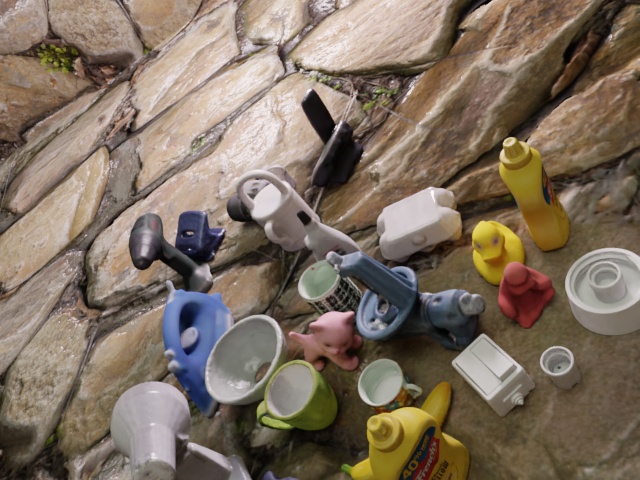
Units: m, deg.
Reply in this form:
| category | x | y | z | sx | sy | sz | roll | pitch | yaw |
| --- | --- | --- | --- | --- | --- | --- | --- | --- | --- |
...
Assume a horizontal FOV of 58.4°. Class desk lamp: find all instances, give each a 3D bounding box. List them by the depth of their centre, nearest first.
| category | x | y | z | sx | sy | sz | roll | pitch | yaw |
| --- | --- | --- | --- | --- | --- | --- | --- | --- | --- |
| desk lamp | -0.207 | 0.332 | 0.858 | 0.118 | 0.214 | 0.202 | -45 | 38 | -3 |

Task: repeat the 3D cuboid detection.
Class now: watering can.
| category | x | y | z | sx | sy | sz | roll | pitch | yaw |
| --- | --- | --- | --- | --- | --- | --- | --- | --- | --- |
| watering can | -0.093 | -0.075 | 1.159 | 0.101 | 0.195 | 0.172 | -35 | 39 | 9 |

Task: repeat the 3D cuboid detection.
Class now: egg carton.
| category | x | y | z | sx | sy | sz | roll | pitch | yaw |
| --- | --- | --- | --- | --- | --- | --- | --- | --- | --- |
| egg carton | 0.169 | -0.024 | 0.985 | 0.150 | 0.070 | 0.107 | -25 | 41 | 21 |

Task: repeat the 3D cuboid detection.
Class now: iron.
| category | x | y | z | sx | sy | sz | roll | pitch | yaw |
| --- | --- | --- | --- | --- | --- | --- | --- | --- | --- |
| iron | -0.247 | 0.195 | 1.081 | 0.118 | 0.142 | 0.258 | -30 | 40 | 16 |

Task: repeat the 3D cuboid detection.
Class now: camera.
| category | x | y | z | sx | sy | sz | roll | pitch | yaw |
| --- | --- | --- | --- | --- | --- | --- | --- | --- | --- |
| camera | -0.146 | -0.099 | 1.304 | 0.136 | 0.101 | 0.143 | -8 | 50 | 36 |

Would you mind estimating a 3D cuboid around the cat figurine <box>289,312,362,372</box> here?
| category | x | y | z | sx | sy | sz | roll | pitch | yaw |
| --- | --- | --- | --- | --- | --- | --- | --- | --- | --- |
| cat figurine | 0.010 | 0.155 | 0.914 | 0.127 | 0.118 | 0.067 | -12 | 47 | 33 |

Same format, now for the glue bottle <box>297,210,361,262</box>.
| category | x | y | z | sx | sy | sz | roll | pitch | yaw |
| --- | --- | --- | --- | --- | --- | --- | --- | --- | --- |
| glue bottle | 0.009 | 0.004 | 1.013 | 0.078 | 0.174 | 0.037 | -40 | 38 | 4 |

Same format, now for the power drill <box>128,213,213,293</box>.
| category | x | y | z | sx | sy | sz | roll | pitch | yaw |
| --- | --- | --- | --- | --- | --- | --- | --- | --- | --- |
| power drill | -0.331 | 0.040 | 1.246 | 0.075 | 0.209 | 0.229 | -39 | 38 | 4 |

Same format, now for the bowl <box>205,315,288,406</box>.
| category | x | y | z | sx | sy | sz | roll | pitch | yaw |
| --- | --- | --- | --- | --- | --- | --- | --- | --- | --- |
| bowl | -0.115 | 0.219 | 0.997 | 0.167 | 0.075 | 0.167 | -23 | 42 | 23 |

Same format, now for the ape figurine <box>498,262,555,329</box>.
| category | x | y | z | sx | sy | sz | roll | pitch | yaw |
| --- | --- | --- | --- | --- | --- | --- | --- | --- | --- |
| ape figurine | 0.277 | 0.065 | 0.787 | 0.077 | 0.092 | 0.076 | -22 | 43 | 24 |

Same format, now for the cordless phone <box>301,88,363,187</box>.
| category | x | y | z | sx | sy | sz | roll | pitch | yaw |
| --- | --- | --- | --- | --- | --- | --- | --- | --- | --- |
| cordless phone | -0.002 | -0.216 | 1.220 | 0.093 | 0.186 | 0.148 | -3 | 52 | 39 |

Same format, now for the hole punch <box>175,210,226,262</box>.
| category | x | y | z | sx | sy | sz | roll | pitch | yaw |
| --- | --- | --- | --- | --- | --- | --- | --- | --- | --- |
| hole punch | -0.294 | -0.009 | 1.356 | 0.108 | 0.091 | 0.101 | -2 | 53 | 40 |

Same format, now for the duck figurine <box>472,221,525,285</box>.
| category | x | y | z | sx | sy | sz | roll | pitch | yaw |
| --- | --- | --- | --- | --- | --- | --- | --- | --- | --- |
| duck figurine | 0.259 | 0.005 | 0.865 | 0.077 | 0.086 | 0.104 | -20 | 43 | 27 |

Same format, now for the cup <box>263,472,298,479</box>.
| category | x | y | z | sx | sy | sz | roll | pitch | yaw |
| --- | --- | --- | --- | --- | --- | --- | --- | --- | --- |
| cup | -0.030 | 0.369 | 0.766 | 0.092 | 0.095 | 0.117 | -44 | 38 | -1 |

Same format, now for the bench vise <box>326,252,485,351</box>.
| category | x | y | z | sx | sy | sz | roll | pitch | yaw |
| --- | --- | --- | --- | --- | --- | --- | --- | --- | --- |
| bench vise | 0.119 | 0.070 | 0.816 | 0.207 | 0.220 | 0.121 | -21 | 43 | 25 |
